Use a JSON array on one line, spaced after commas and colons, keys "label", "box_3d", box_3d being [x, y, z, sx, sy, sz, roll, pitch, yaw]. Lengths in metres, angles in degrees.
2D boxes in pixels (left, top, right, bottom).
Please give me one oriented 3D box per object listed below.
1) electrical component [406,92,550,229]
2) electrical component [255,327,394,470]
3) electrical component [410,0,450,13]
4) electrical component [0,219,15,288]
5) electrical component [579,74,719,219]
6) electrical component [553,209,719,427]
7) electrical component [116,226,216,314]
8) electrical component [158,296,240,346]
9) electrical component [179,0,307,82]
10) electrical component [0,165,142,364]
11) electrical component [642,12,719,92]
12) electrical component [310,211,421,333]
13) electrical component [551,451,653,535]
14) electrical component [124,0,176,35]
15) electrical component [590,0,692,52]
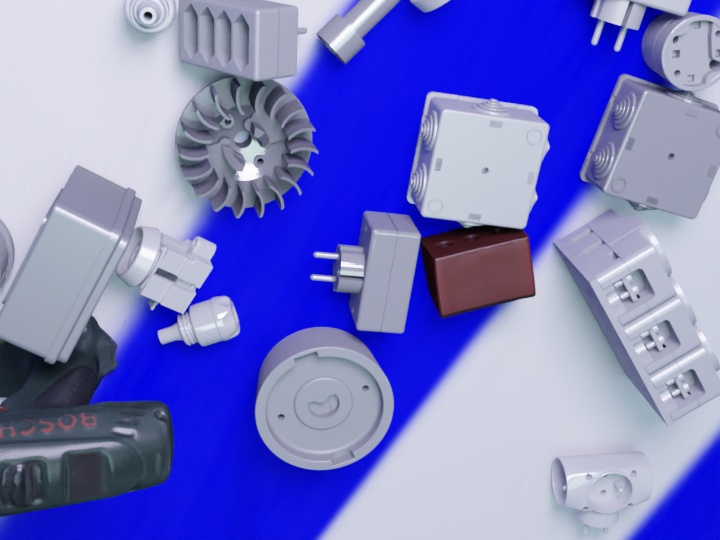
[{"label": "electrical component", "box_3d": [0.089, -0.081, 0.811, 0.100, 0.048, 0.099, 6, 111, -11]}, {"label": "electrical component", "box_3d": [-0.031, 0.097, 0.857, 0.108, 0.060, 0.108, -3, 112, -8]}, {"label": "electrical component", "box_3d": [0.046, -0.215, 0.752, 0.066, 0.048, 0.055, -40, 110, -6]}, {"label": "electrical component", "box_3d": [-0.295, -0.007, 0.779, 0.080, 0.051, 0.080, -3, 112, -8]}, {"label": "electrical component", "box_3d": [0.231, -0.093, 0.829, 0.100, 0.048, 0.099, 15, 109, -14]}, {"label": "electrical component", "box_3d": [0.226, 0.035, 0.857, 0.062, 0.089, 0.150, -31, 113, 4]}, {"label": "electrical component", "box_3d": [-0.149, -0.003, 0.806, 0.055, 0.048, 0.066, 26, 106, -30]}, {"label": "electrical component", "box_3d": [-0.126, 0.043, 0.835, 0.061, 0.035, 0.035, -17, 113, 1]}, {"label": "electrical component", "box_3d": [-0.071, -0.164, 0.745, 0.076, 0.083, 0.047, -19, 120, -44]}, {"label": "electrical component", "box_3d": [-0.206, -0.006, 0.763, 0.056, 0.108, 0.108, 27, 105, -15]}, {"label": "electrical component", "box_3d": [0.242, -0.165, 0.802, 0.055, 0.047, 0.055, -3, 112, -8]}, {"label": "electrical component", "box_3d": [0.000, 0.000, 0.830, 0.076, 0.047, 0.083, 5, 111, -11]}, {"label": "electrical component", "box_3d": [0.211, 0.199, 0.945, 0.077, 0.044, 0.079, -2, 112, -8]}, {"label": "electrical component", "box_3d": [-0.143, -0.177, 0.729, 0.035, 0.061, 0.035, -3, 112, -8]}, {"label": "electrical component", "box_3d": [0.191, -0.198, 0.781, 0.083, 0.047, 0.075, 12, 109, -13]}]
